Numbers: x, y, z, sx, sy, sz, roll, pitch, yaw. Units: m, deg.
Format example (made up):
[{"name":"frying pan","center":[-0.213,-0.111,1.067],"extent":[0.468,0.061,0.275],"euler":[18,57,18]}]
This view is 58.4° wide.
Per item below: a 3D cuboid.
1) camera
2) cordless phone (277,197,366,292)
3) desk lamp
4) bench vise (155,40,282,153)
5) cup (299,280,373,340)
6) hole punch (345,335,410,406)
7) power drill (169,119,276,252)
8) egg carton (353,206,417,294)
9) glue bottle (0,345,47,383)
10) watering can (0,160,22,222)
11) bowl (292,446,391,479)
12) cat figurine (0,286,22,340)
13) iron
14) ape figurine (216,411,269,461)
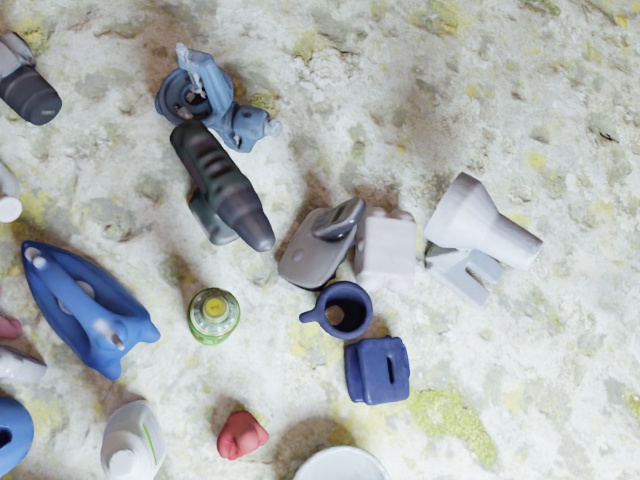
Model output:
[{"name":"camera","center":[-0.487,-0.239,0.891],"extent":[0.137,0.100,0.143],"euler":[43,72,0]},{"name":"cordless phone","center":[0.008,0.003,0.899],"extent":[0.094,0.185,0.148],"euler":[28,72,-4]},{"name":"desk lamp","center":[0.253,0.002,0.940],"extent":[0.203,0.213,0.118],"euler":[37,72,-2]},{"name":"bench vise","center":[-0.157,-0.233,0.901],"extent":[0.207,0.219,0.121],"euler":[3,76,-12]},{"name":"cup","center":[0.018,0.120,0.921],"extent":[0.118,0.095,0.091],"euler":[-10,79,-15]},{"name":"hole punch","center":[0.099,0.207,0.920],"extent":[0.101,0.091,0.108],"euler":[-4,77,-13]},{"name":"power drill","center":[-0.146,-0.062,0.868],"extent":[0.076,0.208,0.229],"euler":[-33,85,-18]},{"name":"egg carton","center":[0.111,0.017,0.980],"extent":[0.107,0.069,0.150],"euler":[6,75,-11]},{"name":"glue bottle","center":[-0.425,0.165,0.769],"extent":[0.078,0.173,0.037],"euler":[23,73,-6]},{"name":"watering can","center":[-0.494,-0.092,0.804],"extent":[0.173,0.194,0.101],"euler":[19,73,-7]},{"name":"bowl","center":[0.026,0.394,0.866],"extent":[0.167,0.074,0.167],"euler":[3,76,-12]},{"name":"cat figurine","center":[-0.488,0.090,0.802],"extent":[0.067,0.117,0.128],"euler":[-31,85,-17]},{"name":"iron","center":[-0.354,0.079,0.822],"extent":[0.258,0.141,0.119],"euler":[44,72,1]},{"name":"ape figurine","center":[-0.113,0.294,0.850],"extent":[0.078,0.092,0.076],"euler":[6,75,-11]}]
